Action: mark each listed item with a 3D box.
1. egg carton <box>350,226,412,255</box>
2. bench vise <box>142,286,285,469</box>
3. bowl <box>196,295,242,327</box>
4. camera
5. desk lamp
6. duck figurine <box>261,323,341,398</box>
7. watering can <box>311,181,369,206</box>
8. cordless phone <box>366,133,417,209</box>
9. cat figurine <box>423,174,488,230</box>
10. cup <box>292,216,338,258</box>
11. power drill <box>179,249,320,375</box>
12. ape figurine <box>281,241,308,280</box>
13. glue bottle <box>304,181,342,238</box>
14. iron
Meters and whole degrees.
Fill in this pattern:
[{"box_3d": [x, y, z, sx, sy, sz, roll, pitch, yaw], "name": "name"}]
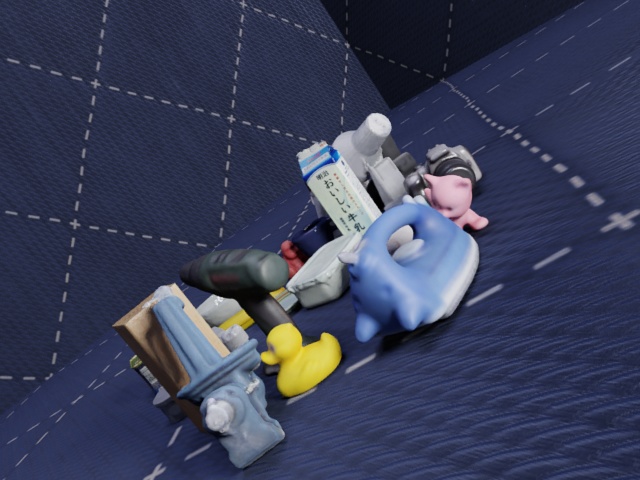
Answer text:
[{"box_3d": [0.115, 0.017, 0.932, 0.150, 0.069, 0.107, -35, 11, 1], "name": "egg carton"}, {"box_3d": [-0.127, 0.150, 0.699, 0.122, 0.220, 0.207, -40, 12, -20], "name": "bench vise"}, {"box_3d": [-0.200, 0.151, 1.298, 0.167, 0.075, 0.167, -34, 11, 8], "name": "bowl"}, {"box_3d": [0.229, -0.118, 1.076, 0.143, 0.101, 0.137, -33, 11, 11], "name": "camera"}, {"box_3d": [0.136, -0.169, 1.271, 0.118, 0.214, 0.202, -42, 13, -29], "name": "desk lamp"}, {"box_3d": [-0.031, 0.149, 0.767, 0.104, 0.086, 0.077, -34, 11, 9], "name": "duck figurine"}, {"box_3d": [0.052, -0.140, 1.454, 0.100, 0.194, 0.173, -26, 15, 40], "name": "watering can"}, {"box_3d": [0.145, -0.181, 1.373, 0.148, 0.185, 0.094, -40, 12, -22], "name": "cordless phone"}, {"box_3d": [0.196, -0.058, 0.878, 0.067, 0.118, 0.127, -36, 11, -5], "name": "cat figurine"}, {"box_3d": [0.011, 0.004, 1.229, 0.117, 0.095, 0.092, -31, 12, 20], "name": "cup"}, {"box_3d": [-0.103, 0.101, 0.864, 0.229, 0.208, 0.076, -22, 17, 49], "name": "power drill"}, {"box_3d": [-0.055, 0.044, 1.269, 0.078, 0.092, 0.076, -38, 12, -13], "name": "ape figurine"}, {"box_3d": [0.019, -0.067, 1.300, 0.078, 0.173, 0.037, -35, 11, -1], "name": "glue bottle"}, {"box_3d": [0.118, 0.014, 0.747, 0.118, 0.141, 0.259, -24, 16, 44], "name": "iron"}]
